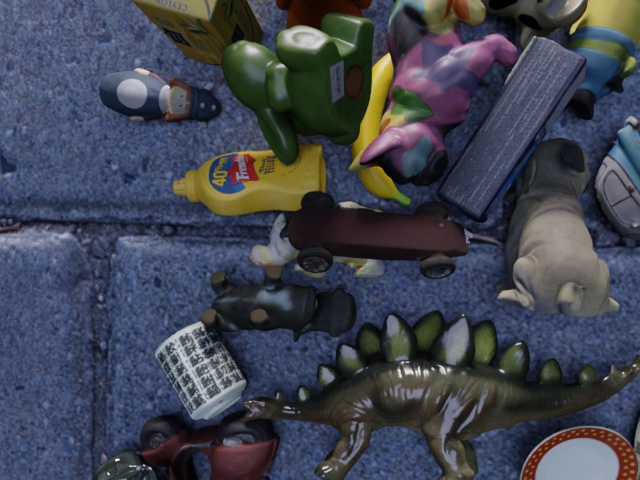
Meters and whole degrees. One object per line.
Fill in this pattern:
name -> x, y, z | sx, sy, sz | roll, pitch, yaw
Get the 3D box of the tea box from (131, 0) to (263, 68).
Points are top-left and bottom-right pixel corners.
tea box -> -0.138, -0.266, 0.642 | 0.098, 0.169, 0.068 | 18, 91, 9

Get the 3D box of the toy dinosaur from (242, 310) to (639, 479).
toy dinosaur -> 0.144, 0.184, 0.629 | 0.472, 0.105, 0.198 | 1, 85, 2

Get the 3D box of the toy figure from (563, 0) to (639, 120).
toy figure -> 0.333, -0.234, 0.621 | 0.082, 0.089, 0.180 | 27, 90, 2

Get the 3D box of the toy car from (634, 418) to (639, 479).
toy car -> 0.391, 0.264, 0.614 | 0.073, 0.056, 0.201 | 22, 89, -3

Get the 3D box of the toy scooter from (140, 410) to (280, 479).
toy scooter -> -0.136, 0.288, 0.674 | 0.184, 0.075, 0.135 | -6, 87, 10

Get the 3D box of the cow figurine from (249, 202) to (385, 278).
cow figurine -> -0.003, -0.002, 0.668 | 0.167, 0.068, 0.098 | 4, 83, 4

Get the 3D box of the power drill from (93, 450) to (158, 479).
power drill -> -0.195, 0.345, 0.620 | 0.086, 0.207, 0.232 | -28, 68, -20

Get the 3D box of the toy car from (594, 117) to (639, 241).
toy car -> 0.370, -0.053, 0.607 | 0.103, 0.109, 0.161 | -36, 75, 22

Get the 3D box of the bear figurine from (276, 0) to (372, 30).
bear figurine -> 0.000, -0.277, 0.612 | 0.120, 0.196, 0.131 | 1, 90, 4

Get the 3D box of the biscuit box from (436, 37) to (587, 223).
biscuit box -> 0.213, -0.117, 0.605 | 0.063, 0.059, 0.202 | 37, 104, 23

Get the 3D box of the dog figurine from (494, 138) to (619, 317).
dog figurine -> 0.261, -0.021, 0.588 | 0.121, 0.172, 0.190 | 3, 96, -3

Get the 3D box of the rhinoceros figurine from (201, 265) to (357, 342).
rhinoceros figurine -> -0.051, 0.086, 0.654 | 0.190, 0.112, 0.073 | -3, 58, 20

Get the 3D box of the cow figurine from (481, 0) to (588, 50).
cow figurine -> 0.216, -0.298, 0.634 | 0.195, 0.127, 0.085 | 30, 92, 21

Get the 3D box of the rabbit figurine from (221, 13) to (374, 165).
rabbit figurine -> -0.030, -0.175, 0.607 | 0.170, 0.158, 0.121 | 17, 50, 30

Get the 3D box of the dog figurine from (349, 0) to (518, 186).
dog figurine -> 0.104, -0.171, 0.615 | 0.219, 0.108, 0.191 | -43, 97, -6

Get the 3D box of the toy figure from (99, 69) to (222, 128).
toy figure -> -0.209, -0.184, 0.708 | 0.155, 0.058, 0.064 | 10, 129, 6

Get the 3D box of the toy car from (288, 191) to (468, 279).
toy car -> 0.064, -0.003, 0.607 | 0.202, 0.053, 0.089 | 4, 55, -7
